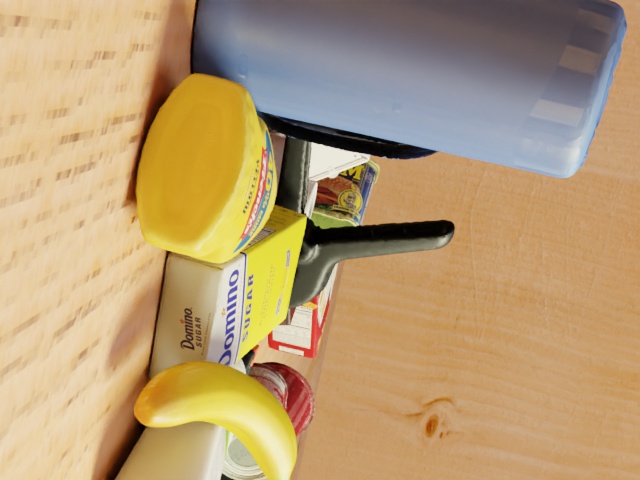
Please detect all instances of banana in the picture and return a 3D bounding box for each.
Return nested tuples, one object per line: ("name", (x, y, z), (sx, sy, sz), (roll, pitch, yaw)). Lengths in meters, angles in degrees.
("banana", (-0.057, 0.114, 0.682), (0.197, 0.037, 0.069), (48, 26, -51))

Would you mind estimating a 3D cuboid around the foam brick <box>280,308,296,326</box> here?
("foam brick", (-0.048, 0.042, 1.032), (0.078, 0.051, 0.053), (-68, 159, -67))

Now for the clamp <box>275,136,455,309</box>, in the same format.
("clamp", (-0.006, 0.001, 0.868), (0.210, 0.164, 0.036), (-49, -171, 31))

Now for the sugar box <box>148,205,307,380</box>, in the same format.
("sugar box", (-0.062, 0.037, 0.769), (0.176, 0.048, 0.093), (-44, 147, -69))

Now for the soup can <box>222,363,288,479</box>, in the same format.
("soup can", (-0.066, 0.172, 1.015), (0.102, 0.068, 0.068), (-89, -172, -64))

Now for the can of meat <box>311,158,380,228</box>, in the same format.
("can of meat", (0.006, -0.052, 1.175), (0.057, 0.102, 0.084), (103, 4, -62))

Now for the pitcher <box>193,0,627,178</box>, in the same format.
("pitcher", (0.053, -0.114, 0.662), (0.149, 0.243, 0.145), (-28, 134, -77))

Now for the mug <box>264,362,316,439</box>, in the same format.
("mug", (-0.067, 0.194, 1.135), (0.117, 0.093, 0.081), (-40, -177, 20))

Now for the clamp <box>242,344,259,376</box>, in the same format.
("clamp", (-0.094, 0.165, 0.893), (0.120, 0.039, 0.171), (-78, -175, -70))

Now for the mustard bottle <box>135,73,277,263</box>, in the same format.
("mustard bottle", (-0.061, -0.034, 0.649), (0.191, 0.058, 0.096), (51, 53, -85))

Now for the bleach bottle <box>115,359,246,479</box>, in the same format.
("bleach bottle", (-0.094, 0.151, 0.747), (0.250, 0.068, 0.103), (-73, 174, -67))

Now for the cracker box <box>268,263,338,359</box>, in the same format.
("cracker box", (-0.018, 0.024, 1.290), (0.214, 0.072, 0.164), (93, 10, -61))
